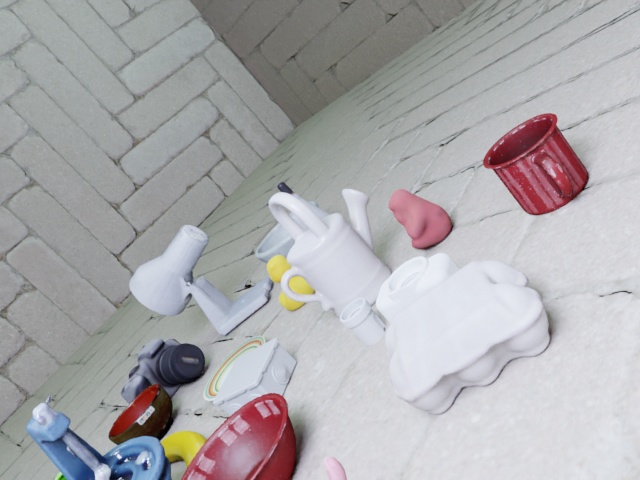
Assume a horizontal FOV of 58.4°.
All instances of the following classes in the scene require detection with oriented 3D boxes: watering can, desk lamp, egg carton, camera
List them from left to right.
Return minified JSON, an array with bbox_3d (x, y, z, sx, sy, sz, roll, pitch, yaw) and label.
[{"bbox_3d":[-0.283,0.237,1.048,0.136,0.101,0.143,-26,22,46],"label":"camera"},{"bbox_3d":[-0.239,0.086,1.140,0.203,0.214,0.118,-38,16,12],"label":"desk lamp"},{"bbox_3d":[0.006,0.003,0.797,0.100,0.194,0.173,-24,23,49],"label":"watering can"},{"bbox_3d":[0.127,0.083,0.513,0.150,0.069,0.107,-38,16,15],"label":"egg carton"}]

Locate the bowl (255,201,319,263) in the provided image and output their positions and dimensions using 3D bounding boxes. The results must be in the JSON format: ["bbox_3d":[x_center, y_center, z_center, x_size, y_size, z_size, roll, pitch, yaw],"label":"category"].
[{"bbox_3d":[-0.049,0.001,1.172,0.167,0.075,0.167,-38,15,13],"label":"bowl"}]

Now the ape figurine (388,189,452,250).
[{"bbox_3d":[0.129,-0.032,0.786,0.076,0.092,0.078,-31,19,34],"label":"ape figurine"}]

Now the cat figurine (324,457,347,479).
[{"bbox_3d":[-0.019,0.214,0.418,0.128,0.118,0.067,-42,15,-2],"label":"cat figurine"}]

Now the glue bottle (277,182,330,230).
[{"bbox_3d":[-0.014,-0.032,0.987,0.078,0.173,0.037,-40,15,7],"label":"glue bottle"}]

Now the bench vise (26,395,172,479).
[{"bbox_3d":[-0.266,0.279,0.655,0.207,0.220,0.121,-34,17,26],"label":"bench vise"}]

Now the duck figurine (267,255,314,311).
[{"bbox_3d":[-0.056,0.066,0.986,0.077,0.086,0.104,-39,15,12],"label":"duck figurine"}]
